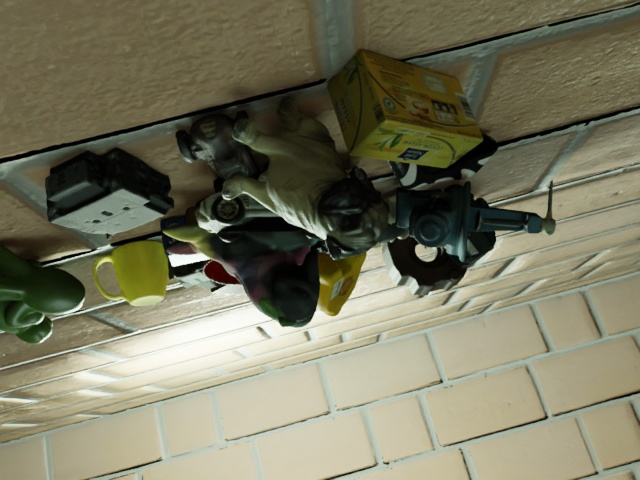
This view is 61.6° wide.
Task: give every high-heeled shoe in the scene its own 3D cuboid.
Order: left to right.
[{"bbox_3d":[0.172,-0.133,0.753,0.145,0.086,0.248,-25,163,17],"label":"high-heeled shoe"}]

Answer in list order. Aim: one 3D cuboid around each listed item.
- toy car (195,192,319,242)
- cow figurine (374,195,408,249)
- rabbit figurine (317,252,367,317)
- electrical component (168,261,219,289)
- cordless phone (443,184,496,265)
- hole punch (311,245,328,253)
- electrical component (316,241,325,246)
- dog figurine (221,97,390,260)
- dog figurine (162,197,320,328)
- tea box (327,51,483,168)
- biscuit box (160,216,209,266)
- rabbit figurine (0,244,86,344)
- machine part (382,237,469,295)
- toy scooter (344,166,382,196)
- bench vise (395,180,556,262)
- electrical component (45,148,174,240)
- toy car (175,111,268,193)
[{"bbox_3d":[-0.061,-0.036,0.707,0.202,0.056,0.073,-2,159,-7],"label":"toy car"},{"bbox_3d":[0.119,-0.029,0.955,0.167,0.098,0.068,8,157,-39],"label":"cow figurine"},{"bbox_3d":[-0.022,0.048,0.946,0.122,0.173,0.162,-42,154,-39],"label":"rabbit figurine"},{"bbox_3d":[-0.229,0.056,1.010,0.075,0.048,0.119,-19,161,11],"label":"electrical component"},{"bbox_3d":[0.285,-0.055,1.037,0.089,0.146,0.184,-29,-164,41],"label":"cordless phone"},{"bbox_3d":[-0.049,0.058,1.050,0.142,0.092,0.115,9,158,0],"label":"hole punch"},{"bbox_3d":[-0.002,-0.003,1.056,0.094,0.021,0.063,7,150,-45],"label":"electrical component"},{"bbox_3d":[0.010,-0.063,0.606,0.172,0.191,0.121,-41,154,-41],"label":"dog figurine"},{"bbox_3d":[-0.114,0.029,0.770,0.219,0.191,0.108,4,158,-8],"label":"dog figurine"},{"bbox_3d":[0.102,-0.146,0.628,0.169,0.098,0.068,2,153,-37],"label":"tea box"},{"bbox_3d":[-0.149,-0.013,0.861,0.203,0.059,0.062,-12,161,-13],"label":"biscuit box"},{"bbox_3d":[-0.429,0.069,0.799,0.170,0.121,0.159,-9,144,29],"label":"rabbit figurine"},{"bbox_3d":[0.212,0.023,1.077,0.179,0.179,0.056,-12,157,-9],"label":"machine part"},{"bbox_3d":[0.035,-0.068,0.826,0.135,0.075,0.183,-13,163,-3],"label":"toy scooter"},{"bbox_3d":[0.236,-0.034,0.842,0.241,0.128,0.223,4,-174,14],"label":"bench vise"},{"bbox_3d":[-0.265,-0.056,0.662,0.115,0.058,0.134,-23,160,16],"label":"electrical component"},{"bbox_3d":[-0.110,-0.094,0.684,0.089,0.053,0.202,-19,159,0],"label":"toy car"}]
